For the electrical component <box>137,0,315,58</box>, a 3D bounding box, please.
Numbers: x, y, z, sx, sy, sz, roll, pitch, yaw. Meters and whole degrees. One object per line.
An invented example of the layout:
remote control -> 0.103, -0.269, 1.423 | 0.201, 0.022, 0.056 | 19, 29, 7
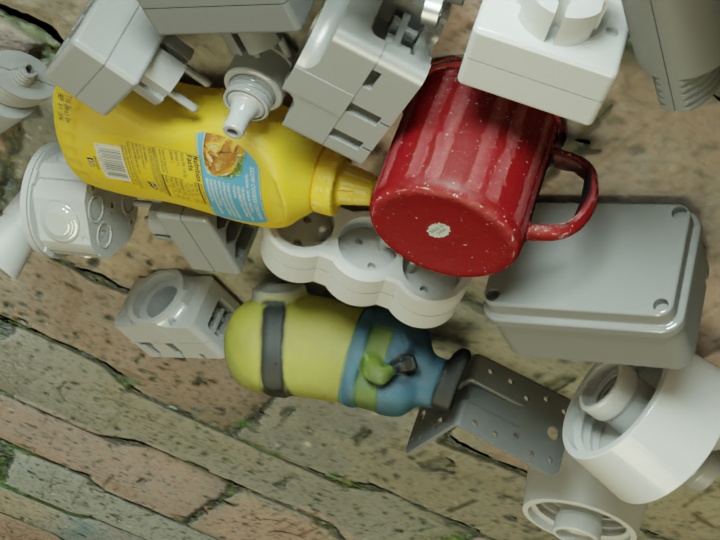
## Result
electrical component -> -0.057, -0.132, 0.530 | 0.083, 0.047, 0.075 | 5, 148, 26

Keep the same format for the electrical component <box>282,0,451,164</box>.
electrical component -> -0.002, -0.103, 0.542 | 0.056, 0.050, 0.089 | 26, 151, -10

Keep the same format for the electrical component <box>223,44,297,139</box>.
electrical component -> -0.057, -0.097, 0.576 | 0.035, 0.061, 0.035 | 16, 151, 9

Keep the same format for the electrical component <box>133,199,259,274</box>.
electrical component -> -0.118, -0.037, 0.733 | 0.077, 0.047, 0.065 | 7, 149, 21

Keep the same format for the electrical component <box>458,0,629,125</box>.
electrical component -> 0.086, -0.112, 0.472 | 0.066, 0.047, 0.076 | 19, 151, 3

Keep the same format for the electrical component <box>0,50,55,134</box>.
electrical component -> -0.225, -0.113, 0.676 | 0.043, 0.043, 0.081 | 38, 147, -29

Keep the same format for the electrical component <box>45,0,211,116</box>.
electrical component -> -0.116, -0.115, 0.580 | 0.077, 0.065, 0.047 | 34, 149, -22

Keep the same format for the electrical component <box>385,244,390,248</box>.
electrical component -> 0.030, -0.035, 0.648 | 0.040, 0.040, 0.078 | 23, 152, -5

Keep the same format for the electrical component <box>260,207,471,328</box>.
electrical component -> 0.000, 0.000, 0.715 | 0.138, 0.052, 0.073 | 20, 152, 1

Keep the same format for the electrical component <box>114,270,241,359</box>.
electrical component -> -0.150, 0.036, 0.877 | 0.089, 0.050, 0.055 | -2, 144, 35

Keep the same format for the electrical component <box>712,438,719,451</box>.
electrical component -> 0.239, 0.105, 0.750 | 0.043, 0.043, 0.081 | 31, 150, -18

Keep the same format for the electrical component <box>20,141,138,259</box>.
electrical component -> -0.191, -0.046, 0.733 | 0.051, 0.080, 0.080 | 6, 148, 16

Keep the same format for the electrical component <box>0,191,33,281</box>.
electrical component -> -0.260, -0.030, 0.818 | 0.044, 0.065, 0.044 | 32, 165, 10

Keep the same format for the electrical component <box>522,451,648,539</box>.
electrical component -> 0.193, 0.203, 0.929 | 0.108, 0.060, 0.108 | 16, 151, 9

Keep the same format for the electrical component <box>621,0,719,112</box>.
electrical component -> 0.137, -0.103, 0.458 | 0.043, 0.043, 0.081 | 3, 147, 29

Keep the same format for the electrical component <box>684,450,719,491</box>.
electrical component -> 0.243, 0.138, 0.808 | 0.046, 0.040, 0.040 | 30, 151, -5

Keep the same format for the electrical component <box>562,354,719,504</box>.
electrical component -> 0.179, 0.090, 0.702 | 0.060, 0.108, 0.108 | 35, 149, -13

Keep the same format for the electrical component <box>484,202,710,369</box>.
electrical component -> 0.135, 0.006, 0.613 | 0.113, 0.078, 0.057 | 3, 149, 29
